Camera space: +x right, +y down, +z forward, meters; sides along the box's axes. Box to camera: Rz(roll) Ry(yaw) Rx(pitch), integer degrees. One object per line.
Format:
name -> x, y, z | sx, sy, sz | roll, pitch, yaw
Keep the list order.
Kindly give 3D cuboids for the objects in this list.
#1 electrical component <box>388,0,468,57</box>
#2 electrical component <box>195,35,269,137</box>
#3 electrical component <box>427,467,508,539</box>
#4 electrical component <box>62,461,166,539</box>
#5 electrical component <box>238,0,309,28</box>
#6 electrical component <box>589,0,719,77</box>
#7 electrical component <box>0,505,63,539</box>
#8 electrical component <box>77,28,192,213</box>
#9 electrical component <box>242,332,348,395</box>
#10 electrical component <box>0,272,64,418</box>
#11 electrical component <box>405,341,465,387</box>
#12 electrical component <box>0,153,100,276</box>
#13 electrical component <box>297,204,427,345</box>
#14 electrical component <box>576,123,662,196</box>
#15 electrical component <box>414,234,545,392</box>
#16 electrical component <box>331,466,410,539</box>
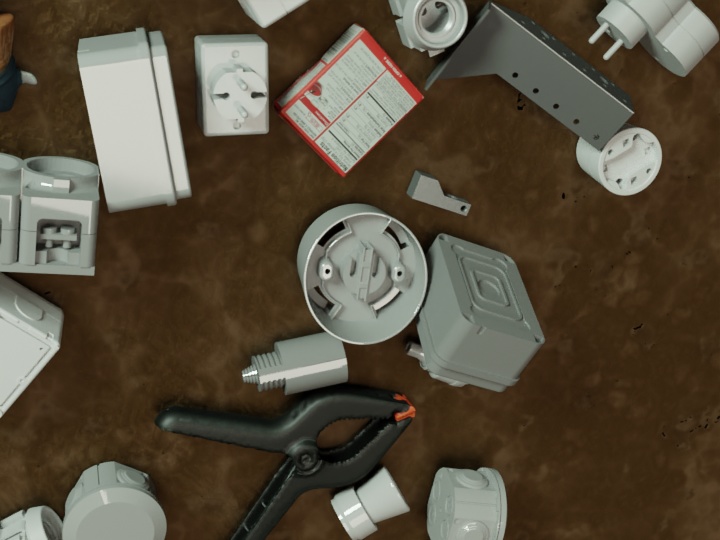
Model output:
electrical component -> 0.050, -0.186, 0.782 | 0.048, 0.055, 0.066 | -24, 116, -6
electrical component -> -0.087, -0.126, 0.754 | 0.047, 0.076, 0.065 | -5, 112, -15
electrical component -> 0.094, 0.212, 0.941 | 0.051, 0.080, 0.080 | 8, 108, -13
electrical component -> -0.198, 0.198, 0.864 | 0.080, 0.051, 0.080 | -6, 112, -14
electrical component -> -0.052, -0.210, 0.737 | 0.077, 0.065, 0.047 | -33, 116, -2
electrical component -> 0.208, -0.196, 0.827 | 0.138, 0.052, 0.073 | 40, 96, -26
electrical component -> -0.265, 0.223, 0.851 | 0.057, 0.058, 0.078 | -27, 116, -1
electrical component -> -0.155, -0.104, 0.742 | 0.057, 0.078, 0.113 | -10, 113, -9
electrical component -> -0.054, 0.077, 0.863 | 0.081, 0.043, 0.043 | -11, 114, -12
electrical component -> -0.269, 0.058, 0.786 | 0.062, 0.061, 0.096 | 36, 105, -25
electrical component -> 0.067, 0.075, 0.903 | 0.061, 0.035, 0.035 | 21, 104, -20
electrical component -> -0.257, -0.044, 0.729 | 0.150, 0.089, 0.061 | 3, 110, -17
electrical component -> 0.000, 0.000, 0.836 | 0.099, 0.064, 0.099 | -6, 112, -14
electrical component -> 0.208, -0.093, 0.870 | 0.055, 0.047, 0.055 | -6, 113, -14
electrical component -> 0.088, 0.034, 0.846 | 0.078, 0.113, 0.057 | 17, 124, -22
electrical component -> 0.009, 0.202, 0.930 | 0.055, 0.045, 0.045 | -31, 116, -3
